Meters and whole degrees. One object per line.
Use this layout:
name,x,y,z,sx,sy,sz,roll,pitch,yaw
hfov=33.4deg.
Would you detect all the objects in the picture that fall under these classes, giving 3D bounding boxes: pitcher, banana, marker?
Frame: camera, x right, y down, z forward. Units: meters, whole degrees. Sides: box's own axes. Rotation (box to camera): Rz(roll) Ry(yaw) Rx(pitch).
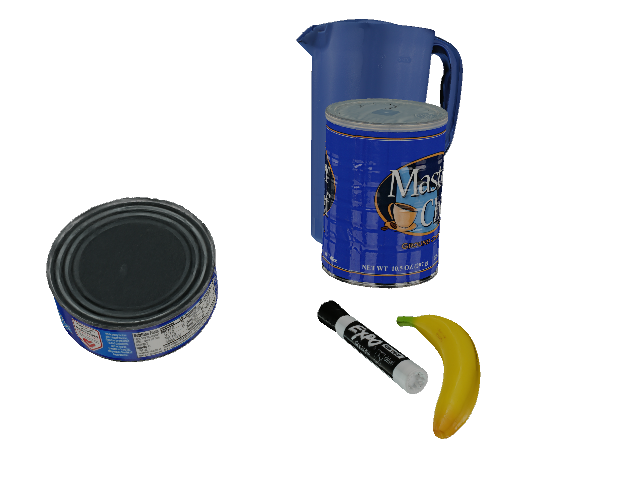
pitcher,0.060,-0.116,1.160,0.149,0.243,0.144,7,9,25
banana,0.132,0.132,1.107,0.069,0.037,0.198,-26,30,7
marker,0.033,0.072,0.748,0.020,0.020,0.121,0,20,-32

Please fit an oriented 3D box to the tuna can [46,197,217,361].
tuna can,-0.096,0.020,0.554,0.086,0.086,0.034,0,-40,0

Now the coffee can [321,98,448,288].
coffee can,0.053,-0.043,0.912,0.103,0.140,0.103,1,19,-1
